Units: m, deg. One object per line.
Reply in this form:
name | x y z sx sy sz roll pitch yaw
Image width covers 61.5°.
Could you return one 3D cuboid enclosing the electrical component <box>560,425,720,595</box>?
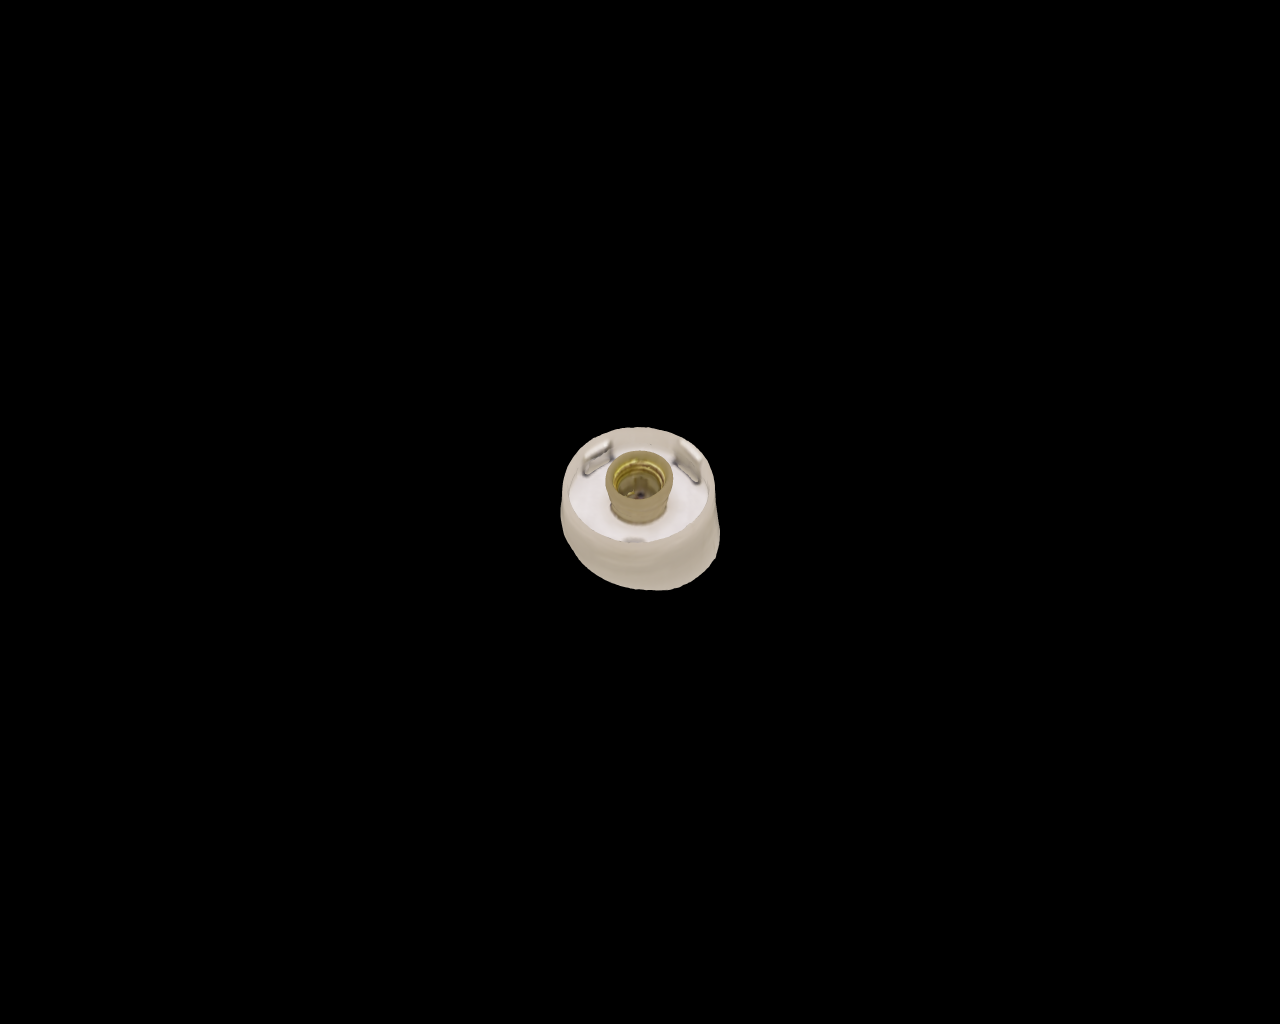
electrical component | 0.001 -0.003 0.650 0.099 0.099 0.064 0 -38 0
